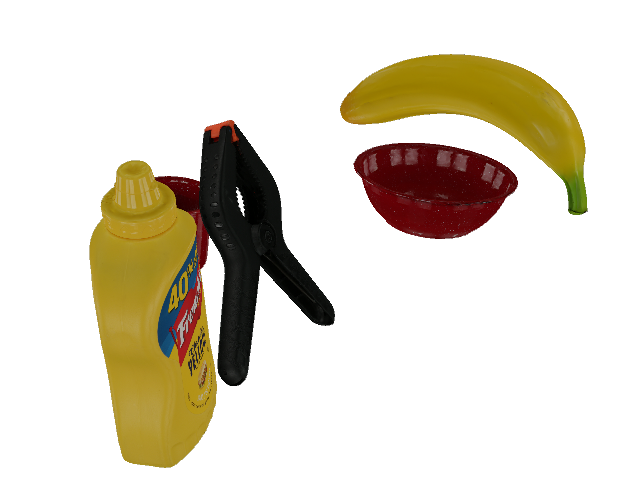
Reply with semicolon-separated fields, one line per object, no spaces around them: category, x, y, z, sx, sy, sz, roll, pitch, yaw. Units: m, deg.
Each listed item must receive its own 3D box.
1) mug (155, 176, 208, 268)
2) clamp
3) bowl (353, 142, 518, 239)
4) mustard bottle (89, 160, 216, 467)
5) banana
mug;-0.165;-0.020;1.162;0.093;0.081;0.117;-4;29;-21
clamp;-0.052;0.003;0.903;0.036;0.210;0.164;-11;2;31
bowl;0.111;-0.045;1.057;0.162;0.055;0.162;4;24;-2
mustard bottle;-0.099;0.037;0.628;0.058;0.192;0.096;7;38;11
banana;0.089;-0.081;0.655;0.198;0.069;0.037;28;7;42
